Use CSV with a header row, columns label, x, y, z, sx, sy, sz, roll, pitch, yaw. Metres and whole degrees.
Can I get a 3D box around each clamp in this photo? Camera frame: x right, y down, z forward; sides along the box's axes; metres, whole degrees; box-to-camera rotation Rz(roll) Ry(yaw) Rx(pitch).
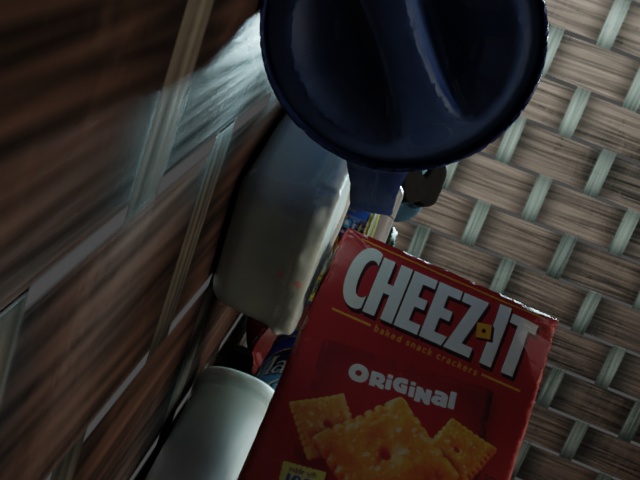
label,x,y,z,sx,sy,sz,roll,pitch,yaw
clamp,-0.091,0.177,0.970,0.120,0.039,0.171,-59,166,-27

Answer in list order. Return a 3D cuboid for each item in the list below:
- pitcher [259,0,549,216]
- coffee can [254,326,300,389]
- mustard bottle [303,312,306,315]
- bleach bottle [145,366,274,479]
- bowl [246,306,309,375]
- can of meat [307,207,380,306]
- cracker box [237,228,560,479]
label,x,y,z,sx,sy,sz,roll,pitch,yaw
pitcher,0.053,-0.132,0.595,0.149,0.145,0.242,-33,-164,23
coffee can,-0.023,0.156,0.898,0.140,0.103,0.103,-56,169,-44
mustard bottle,0.008,0.030,1.141,0.191,0.096,0.058,-64,165,-54
bleach bottle,-0.101,0.193,0.701,0.250,0.068,0.103,-58,165,-59
bowl,-0.010,0.061,1.000,0.162,0.055,0.162,-25,153,-14
can of meat,-0.005,0.001,0.835,0.057,0.084,0.102,-56,166,-66
cracker box,0.048,0.121,0.710,0.072,0.164,0.213,115,-1,-66
